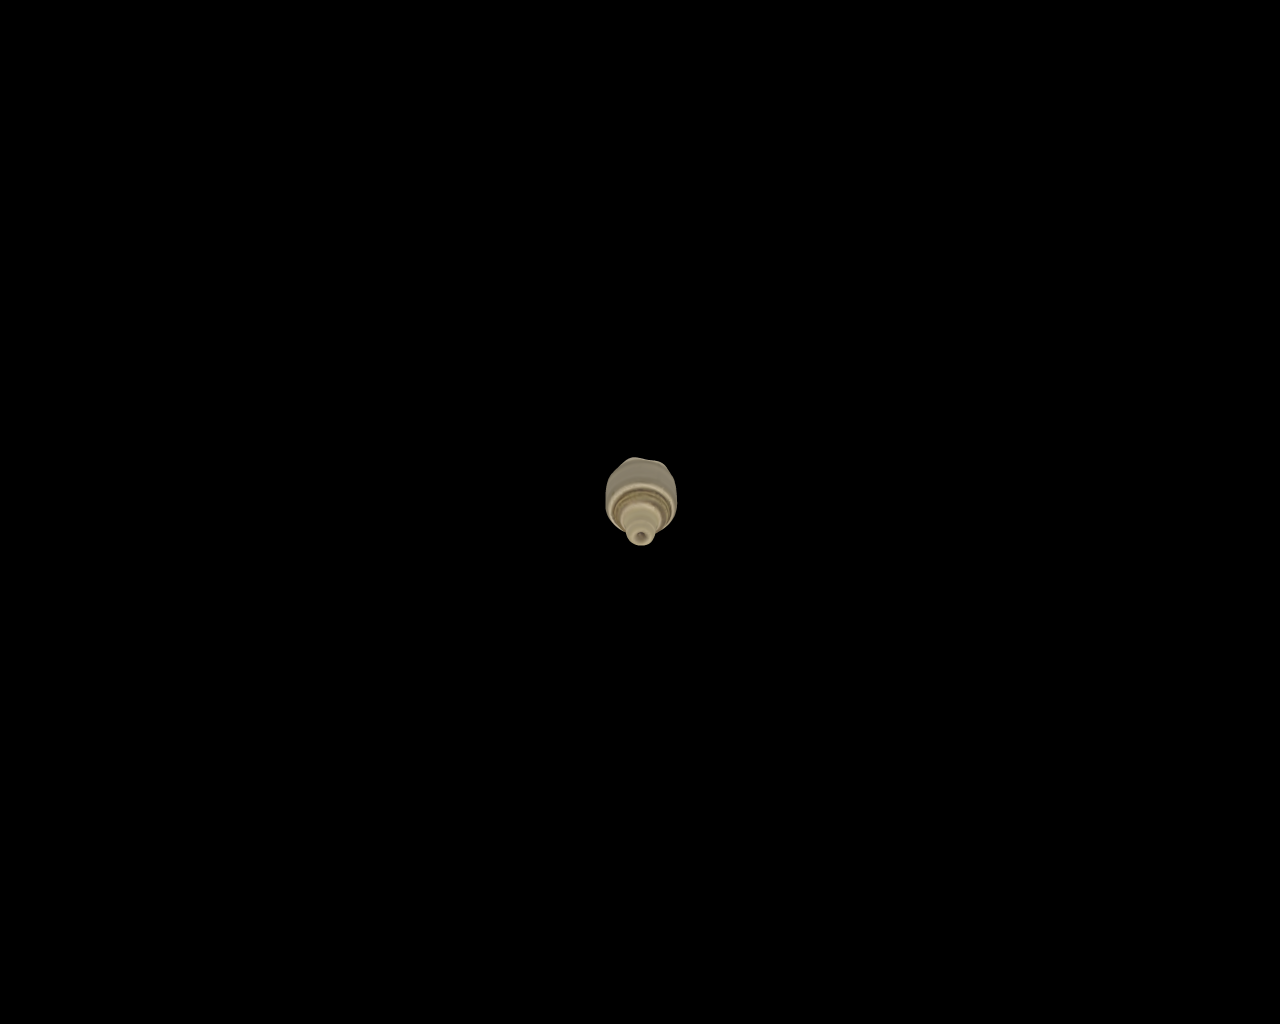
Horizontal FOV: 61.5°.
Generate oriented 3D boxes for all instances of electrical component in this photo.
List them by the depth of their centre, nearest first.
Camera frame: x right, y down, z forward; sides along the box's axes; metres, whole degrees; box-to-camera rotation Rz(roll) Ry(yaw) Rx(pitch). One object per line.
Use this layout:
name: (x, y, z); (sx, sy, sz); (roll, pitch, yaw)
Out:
electrical component: (0.001, -0.003, 0.650); (0.043, 0.043, 0.062); (0, 36, 0)
